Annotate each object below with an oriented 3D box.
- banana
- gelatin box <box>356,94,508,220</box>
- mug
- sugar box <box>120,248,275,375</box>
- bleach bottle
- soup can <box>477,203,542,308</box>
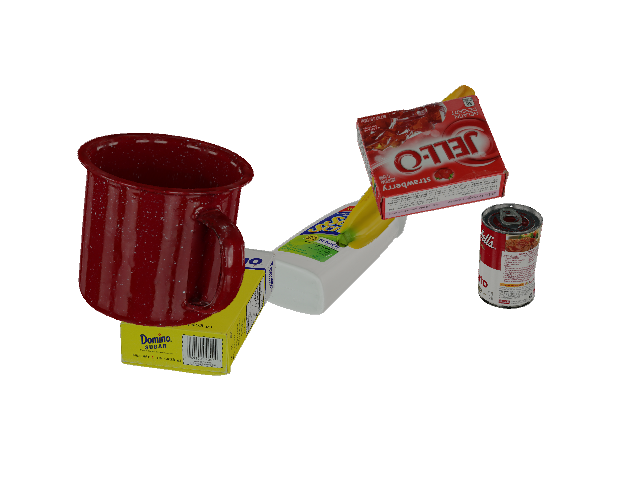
[{"bbox_3d":[0.077,-0.059,0.983,0.037,0.197,0.070,39,-15,-4],"label":"banana"},{"bbox_3d":[0.075,-0.058,0.732,0.089,0.073,0.030,-12,-35,-4],"label":"gelatin box"},{"bbox_3d":[-0.079,-0.001,0.572,0.093,0.081,0.117,-11,30,-43],"label":"mug"},{"bbox_3d":[-0.103,0.055,0.942,0.093,0.048,0.176,6,25,8],"label":"sugar box"},{"bbox_3d":[0.028,-0.002,1.329,0.103,0.068,0.250,16,36,28],"label":"bleach bottle"},{"bbox_3d":[0.215,0.018,1.216,0.068,0.102,0.068,-1,30,1],"label":"soup can"}]
